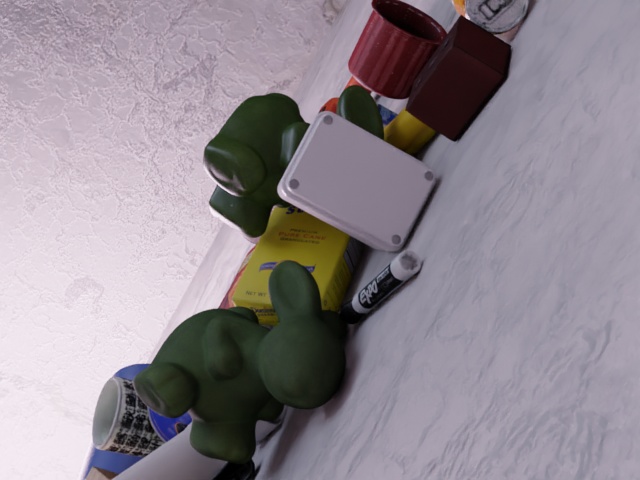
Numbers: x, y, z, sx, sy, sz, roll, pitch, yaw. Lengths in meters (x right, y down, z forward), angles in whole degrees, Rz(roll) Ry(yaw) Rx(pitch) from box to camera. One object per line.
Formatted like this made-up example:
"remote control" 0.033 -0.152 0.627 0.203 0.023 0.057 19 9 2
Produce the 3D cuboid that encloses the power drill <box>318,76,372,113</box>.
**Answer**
"power drill" 0.058 -0.200 1.403 0.188 0.057 0.184 -52 9 35

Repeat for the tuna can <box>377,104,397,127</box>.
"tuna can" 0.057 -0.107 1.181 0.086 0.033 0.086 -59 9 15

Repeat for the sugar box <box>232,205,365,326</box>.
"sugar box" -0.007 0.001 1.008 0.048 0.093 0.176 63 -141 -48

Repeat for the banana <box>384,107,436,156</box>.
"banana" 0.084 -0.109 1.011 0.069 0.037 0.198 -64 9 -17

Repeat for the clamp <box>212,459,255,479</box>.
"clamp" -0.150 0.288 0.958 0.164 0.036 0.210 -24 -28 -47

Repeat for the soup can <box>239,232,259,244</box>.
"soup can" -0.051 -0.042 1.247 0.102 0.068 0.068 -38 24 54

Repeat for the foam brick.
"foam brick" 0.113 -0.132 0.871 0.078 0.051 0.053 -54 11 40

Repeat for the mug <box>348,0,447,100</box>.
"mug" 0.089 -0.213 1.191 0.117 0.093 0.082 -21 -34 -52

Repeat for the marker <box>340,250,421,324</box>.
"marker" 0.044 0.040 0.834 0.121 0.020 0.020 -47 16 58

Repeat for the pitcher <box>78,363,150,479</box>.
"pitcher" -0.250 0.294 1.392 0.242 0.145 0.149 -76 -15 -51

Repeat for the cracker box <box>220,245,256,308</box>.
"cracker box" -0.043 0.045 1.150 0.214 0.072 0.164 -47 17 57

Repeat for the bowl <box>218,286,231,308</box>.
"bowl" -0.105 0.111 1.357 0.162 0.055 0.162 -59 9 14

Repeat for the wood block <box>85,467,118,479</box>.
"wood block" -0.230 0.351 1.095 0.090 0.090 0.206 23 83 40

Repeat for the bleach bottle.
"bleach bottle" -0.193 0.256 0.968 0.250 0.068 0.103 -27 -21 -38

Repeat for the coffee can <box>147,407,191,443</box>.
"coffee can" -0.112 0.155 1.102 0.140 0.102 0.102 -47 16 57
